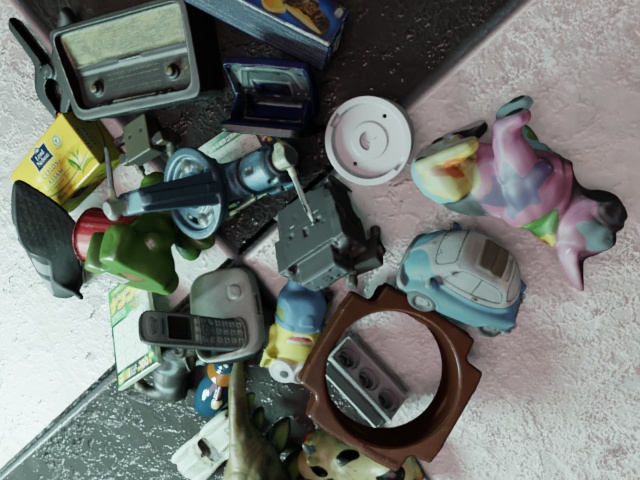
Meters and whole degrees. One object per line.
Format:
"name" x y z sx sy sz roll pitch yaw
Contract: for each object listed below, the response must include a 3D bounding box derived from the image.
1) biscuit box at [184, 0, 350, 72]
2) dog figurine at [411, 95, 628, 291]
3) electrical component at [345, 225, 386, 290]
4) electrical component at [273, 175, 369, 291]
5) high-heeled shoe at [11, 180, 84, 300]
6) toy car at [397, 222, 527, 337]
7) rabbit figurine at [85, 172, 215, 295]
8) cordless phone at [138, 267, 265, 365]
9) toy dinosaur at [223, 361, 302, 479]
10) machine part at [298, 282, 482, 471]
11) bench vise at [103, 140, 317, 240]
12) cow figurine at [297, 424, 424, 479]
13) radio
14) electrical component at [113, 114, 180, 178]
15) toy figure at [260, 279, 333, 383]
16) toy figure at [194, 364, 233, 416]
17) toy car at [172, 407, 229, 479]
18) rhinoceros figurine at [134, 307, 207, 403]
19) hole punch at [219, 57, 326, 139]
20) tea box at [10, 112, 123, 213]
"biscuit box" -0.068 -0.284 0.646 0.203 0.063 0.059 27 75 -1
"dog figurine" 0.231 -0.040 0.621 0.192 0.108 0.219 -26 100 26
"electrical component" 0.058 0.023 0.717 0.063 0.094 0.021 -22 128 27
"electrical component" -0.001 -0.002 0.707 0.115 0.134 0.058 -36 137 26
"high-heeled shoe" -0.450 -0.001 0.881 0.145 0.086 0.248 25 134 44
"toy car" 0.182 0.043 0.650 0.162 0.109 0.102 29 151 6
"rabbit figurine" -0.235 -0.017 0.785 0.159 0.170 0.121 25 155 -25
"cordless phone" -0.174 0.101 0.764 0.089 0.184 0.147 -38 51 35
"toy dinosaur" -0.099 0.377 0.835 0.105 0.198 0.470 -3 100 21
"machine part" 0.089 0.174 0.710 0.201 0.087 0.201 31 86 -1
"bench vise" -0.144 -0.063 0.672 0.224 0.240 0.128 -1 101 42
"cow figurine" 0.052 0.346 0.832 0.195 0.085 0.127 -10 110 26
"radio" -0.254 -0.247 0.752 0.230 0.073 0.131 -4 105 23
"electrical component" -0.263 -0.141 0.812 0.102 0.045 0.078 -29 68 25
"toy figure" -0.030 0.126 0.791 0.082 0.089 0.180 12 103 14
"toy figure" -0.166 0.226 0.888 0.064 0.058 0.154 41 120 23
"toy car" -0.193 0.365 0.947 0.073 0.056 0.201 45 117 2
"rhinoceros figurine" -0.245 0.194 0.900 0.112 0.073 0.190 24 115 13
"hole punch" -0.060 -0.176 0.676 0.142 0.116 0.092 4 101 9
"tea box" -0.404 -0.117 0.858 0.169 0.068 0.098 -37 93 28
